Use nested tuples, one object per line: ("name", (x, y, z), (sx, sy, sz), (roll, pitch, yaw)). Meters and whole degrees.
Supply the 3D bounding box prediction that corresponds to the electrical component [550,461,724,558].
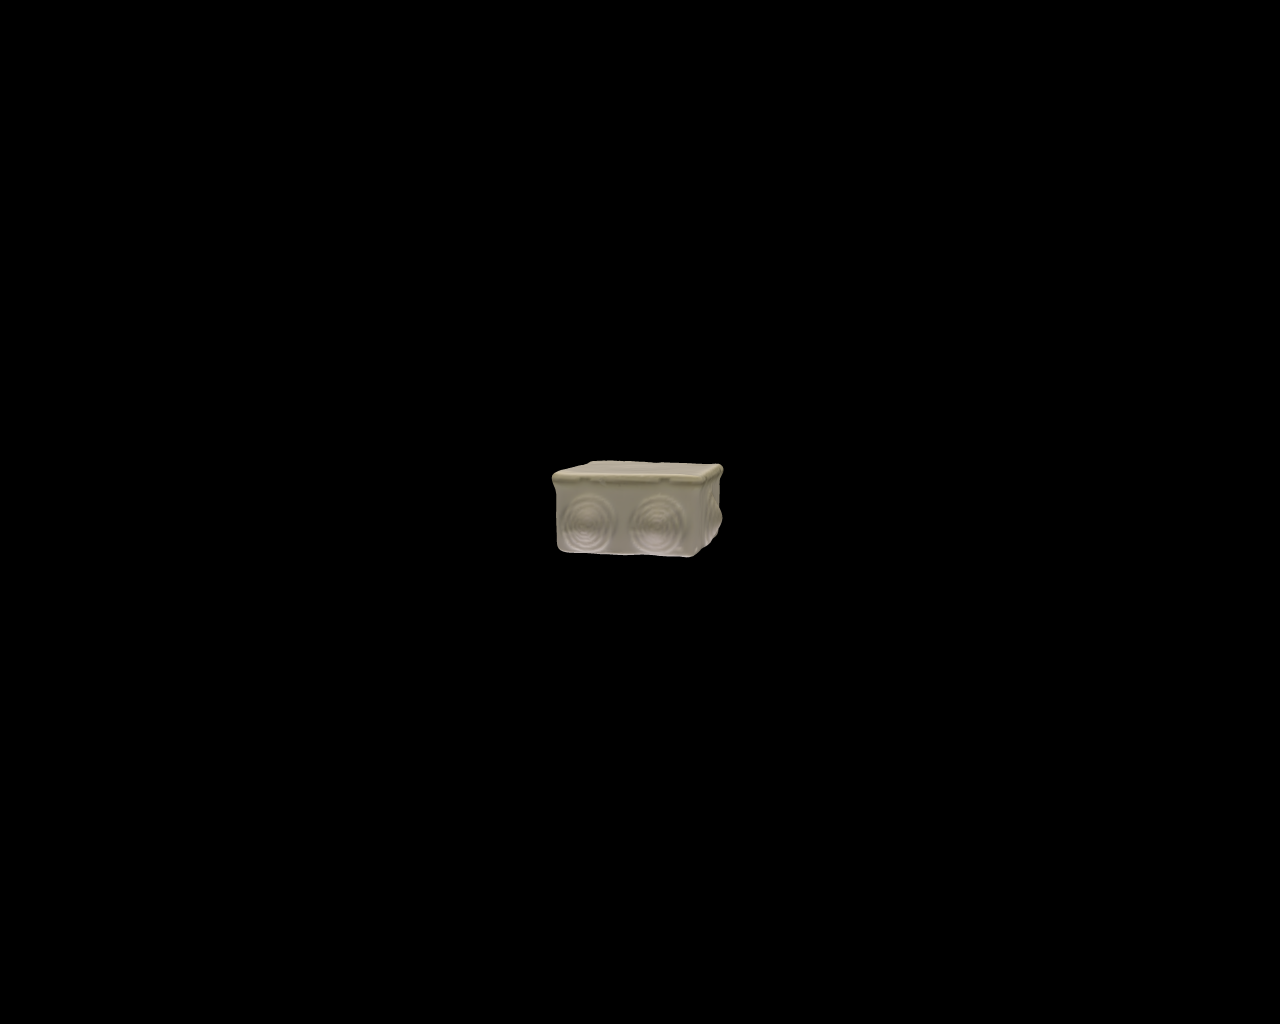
("electrical component", (0.001, -0.003, 0.650), (0.100, 0.048, 0.100), (2, 8, 14))
